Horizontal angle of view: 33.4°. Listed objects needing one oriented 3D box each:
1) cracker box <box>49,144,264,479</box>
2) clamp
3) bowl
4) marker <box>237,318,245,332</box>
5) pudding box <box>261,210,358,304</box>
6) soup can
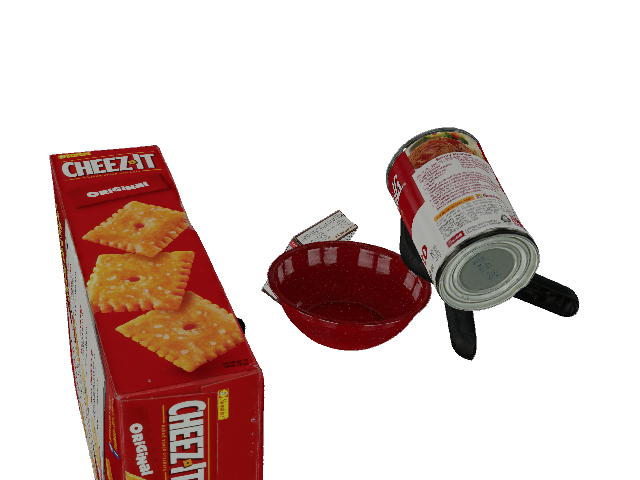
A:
[{"bbox_3d":[-0.089,0.070,0.562,0.072,0.164,0.214,-8,34,-17],"label":"cracker box"},{"bbox_3d":[0.129,0.022,0.882,0.120,0.039,0.171,-8,47,-25],"label":"clamp"},{"bbox_3d":[0.027,0.061,1.057,0.162,0.055,0.162,4,29,-2],"label":"bowl"},{"bbox_3d":[-0.067,0.103,0.826,0.020,0.121,0.020,2,43,-2],"label":"marker"},{"bbox_3d":[-0.011,0.021,1.274,0.039,0.090,0.113,38,33,11],"label":"pudding box"},{"bbox_3d":[0.089,-0.014,0.674,0.068,0.069,0.102,0,42,-20],"label":"soup can"}]
